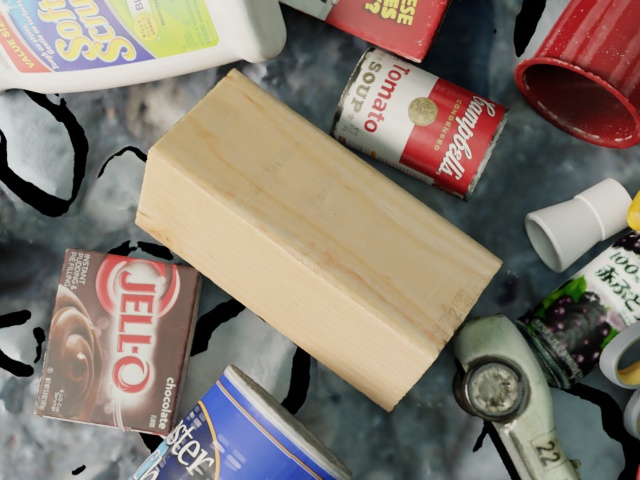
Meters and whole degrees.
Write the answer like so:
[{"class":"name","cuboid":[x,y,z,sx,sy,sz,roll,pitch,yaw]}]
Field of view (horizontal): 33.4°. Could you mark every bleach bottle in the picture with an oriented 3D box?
[{"class":"bleach bottle","cuboid":[-0.155,-0.137,0.699,0.251,0.068,0.102,-13,106,19]}]

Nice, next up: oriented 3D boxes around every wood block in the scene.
[{"class":"wood block","cuboid":[-0.004,0.001,0.670,0.206,0.091,0.090,36,59,7]}]

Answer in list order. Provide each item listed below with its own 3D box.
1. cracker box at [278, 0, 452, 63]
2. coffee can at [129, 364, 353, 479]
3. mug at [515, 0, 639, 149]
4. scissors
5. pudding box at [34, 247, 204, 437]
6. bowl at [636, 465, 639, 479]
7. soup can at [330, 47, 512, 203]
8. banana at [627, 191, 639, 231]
[{"class":"cracker box","cuboid":[0.004,-0.235,0.697,0.214,0.072,0.164,24,113,4]},{"class":"coffee can","cuboid":[-0.064,0.162,0.653,0.103,0.103,0.140,42,85,7]},{"class":"mug","cuboid":[0.198,-0.113,0.694,0.117,0.093,0.081,32,78,10]},{"class":"scissors","cuboid":[0.270,0.074,0.697,0.201,0.016,0.096,-10,113,-19]},{"class":"pudding box","cuboid":[-0.130,0.067,0.701,0.090,0.039,0.113,8,82,2]},{"class":"bowl","cuboid":[0.272,0.164,0.668,0.162,0.055,0.162,0,82,1]},{"class":"soup can","cuboid":[0.066,-0.077,0.704,0.102,0.068,0.068,26,83,6]},{"class":"banana","cuboid":[0.267,-0.075,0.700,0.198,0.069,0.037,-51,51,-3]}]
